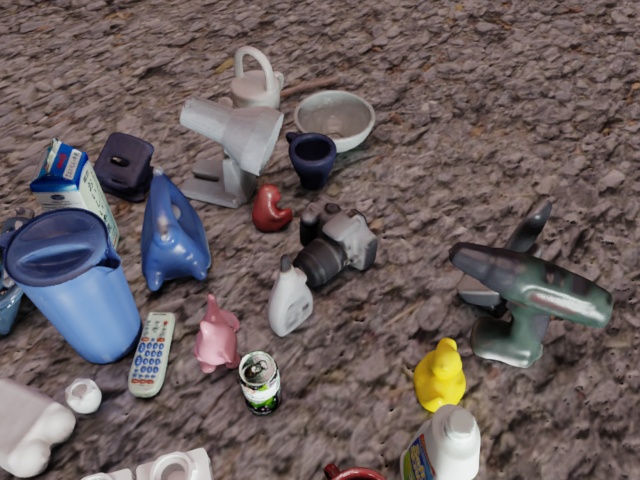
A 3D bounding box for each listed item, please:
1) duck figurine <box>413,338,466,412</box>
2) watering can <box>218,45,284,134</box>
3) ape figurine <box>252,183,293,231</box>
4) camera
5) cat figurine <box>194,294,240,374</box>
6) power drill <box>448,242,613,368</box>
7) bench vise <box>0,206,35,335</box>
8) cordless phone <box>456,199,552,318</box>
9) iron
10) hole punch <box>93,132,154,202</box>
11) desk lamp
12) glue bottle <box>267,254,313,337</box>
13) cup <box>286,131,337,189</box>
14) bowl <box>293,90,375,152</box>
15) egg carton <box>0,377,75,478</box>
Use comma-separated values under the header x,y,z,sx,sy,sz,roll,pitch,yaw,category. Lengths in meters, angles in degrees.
x,y,z,sx,sy,sz,roll,pitch,yaw,category
0.179,0.193,0.836,0.077,0.086,0.104,12,52,10,duck figurine
-0.134,-0.299,1.167,0.100,0.194,0.173,11,52,10,watering can
-0.091,-0.065,1.042,0.076,0.092,0.077,-25,55,-19,ape figurine
0.009,0.004,0.981,0.142,0.101,0.137,36,60,26,camera
-0.156,0.141,0.858,0.067,0.118,0.127,-8,51,-6,cat figurine
0.286,0.098,0.834,0.229,0.208,0.076,12,52,10,power drill
-0.520,0.016,0.894,0.121,0.220,0.207,-11,52,-8,bench vise
0.299,0.022,0.911,0.094,0.185,0.148,34,58,25,cordless phone
-0.268,-0.046,0.995,0.119,0.141,0.258,-13,52,-10,iron
-0.375,-0.142,1.105,0.108,0.091,0.101,18,53,15,hole punch
-0.165,-0.161,1.042,0.203,0.214,0.118,12,52,10,desk lamp
-0.048,0.077,0.874,0.078,0.173,0.037,-36,59,-25,glue bottle
-0.023,-0.152,1.111,0.092,0.095,0.117,-38,60,-26,cup
0.030,-0.235,1.192,0.167,0.075,0.167,0,51,0,bowl
-0.421,0.257,0.794,0.150,0.069,0.107,19,53,15,egg carton
